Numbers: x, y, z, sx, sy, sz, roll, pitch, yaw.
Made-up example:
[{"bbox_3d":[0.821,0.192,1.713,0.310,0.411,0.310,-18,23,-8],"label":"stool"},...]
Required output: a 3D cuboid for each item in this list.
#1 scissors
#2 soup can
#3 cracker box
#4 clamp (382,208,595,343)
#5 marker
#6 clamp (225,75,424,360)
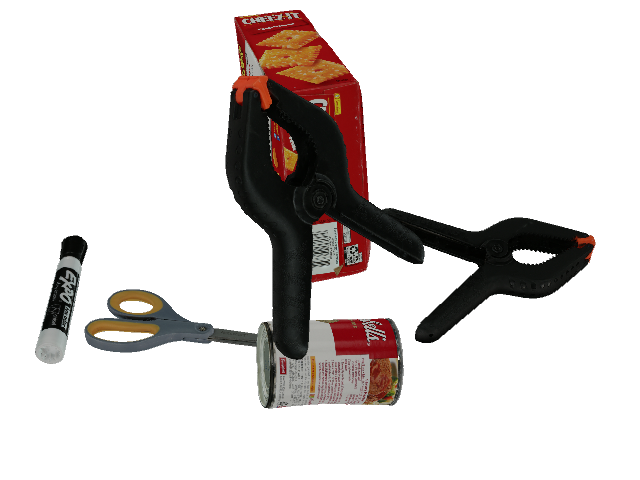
[{"bbox_3d":[-0.120,0.076,1.010,0.201,0.016,0.096,-1,33,-9],"label":"scissors"},{"bbox_3d":[0.005,0.095,0.822,0.102,0.068,0.068,0,0,-12],"label":"soup can"},{"bbox_3d":[-0.017,-0.087,0.898,0.072,0.164,0.214,-9,28,-8],"label":"cracker box"},{"bbox_3d":[0.165,0.028,1.028,0.210,0.164,0.036,-2,-42,-5],"label":"clamp"},{"bbox_3d":[-0.178,0.037,0.741,0.020,0.020,0.121,0,38,-3],"label":"marker"},{"bbox_3d":[-0.014,-0.015,0.644,0.120,0.171,0.039,-48,26,-26],"label":"clamp"}]
